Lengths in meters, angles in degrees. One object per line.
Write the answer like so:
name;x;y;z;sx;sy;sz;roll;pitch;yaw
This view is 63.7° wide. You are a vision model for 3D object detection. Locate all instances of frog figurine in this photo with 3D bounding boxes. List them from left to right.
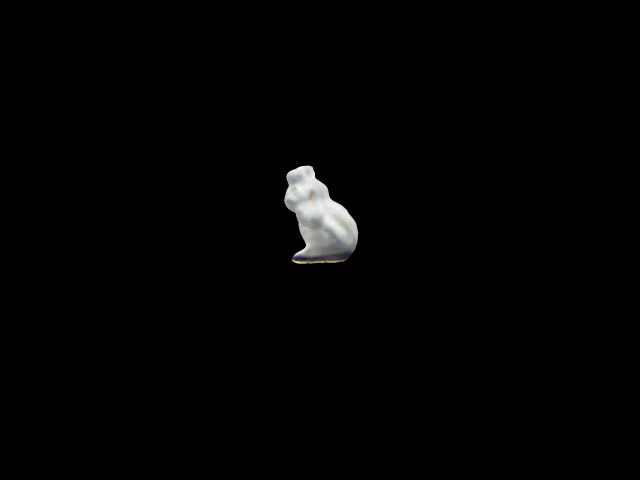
frog figurine;0.003;-0.043;0.850;0.122;0.159;0.138;1;1;32
